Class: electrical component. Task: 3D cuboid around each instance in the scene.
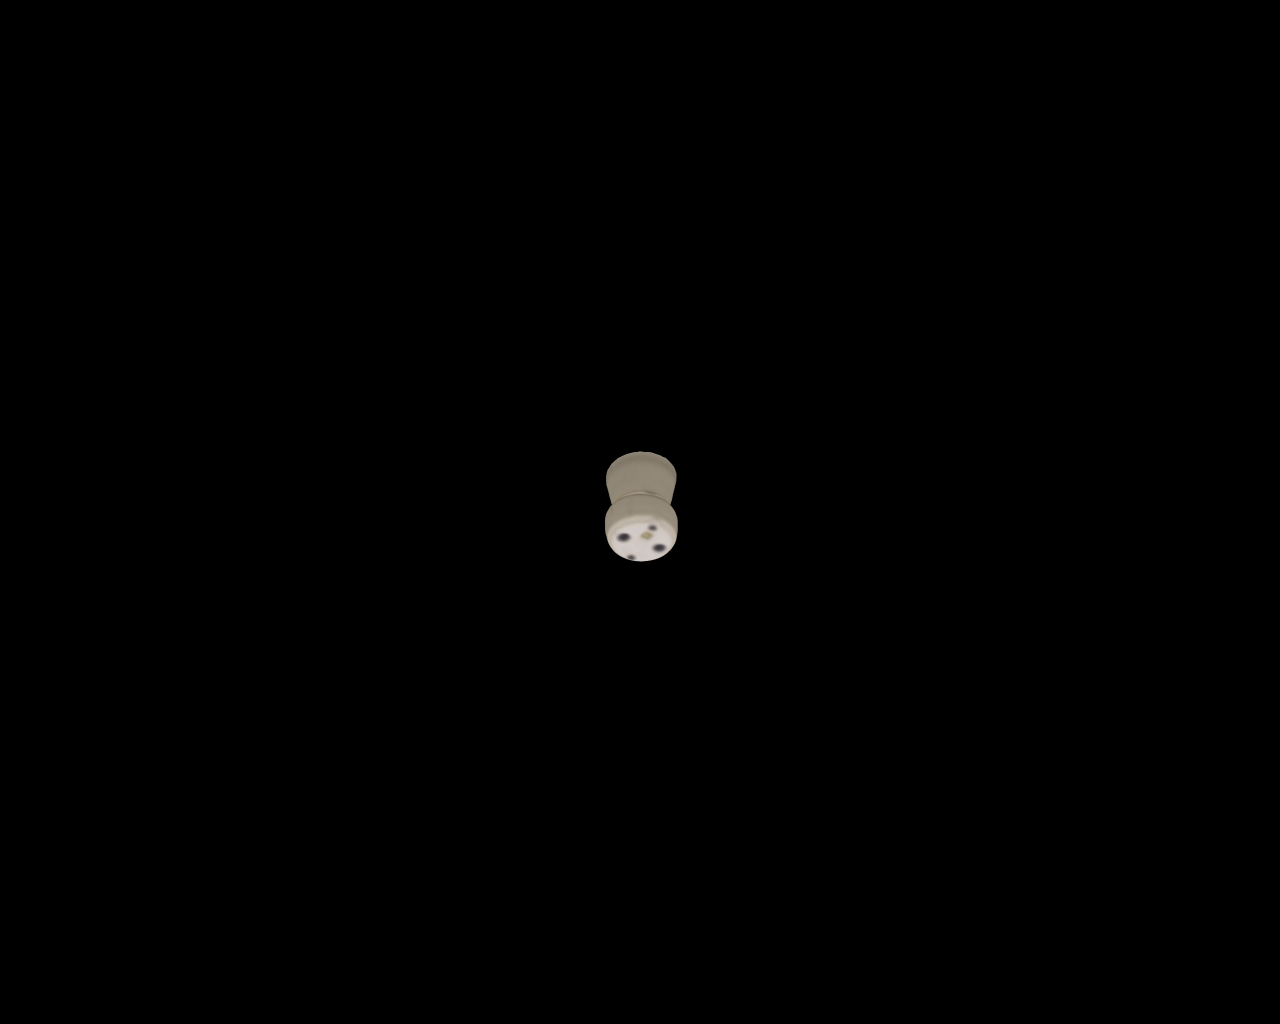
[{"bbox_3d":[0.001,-0.003,0.650,0.045,0.055,0.044,0,-41,0],"label":"electrical component"}]
